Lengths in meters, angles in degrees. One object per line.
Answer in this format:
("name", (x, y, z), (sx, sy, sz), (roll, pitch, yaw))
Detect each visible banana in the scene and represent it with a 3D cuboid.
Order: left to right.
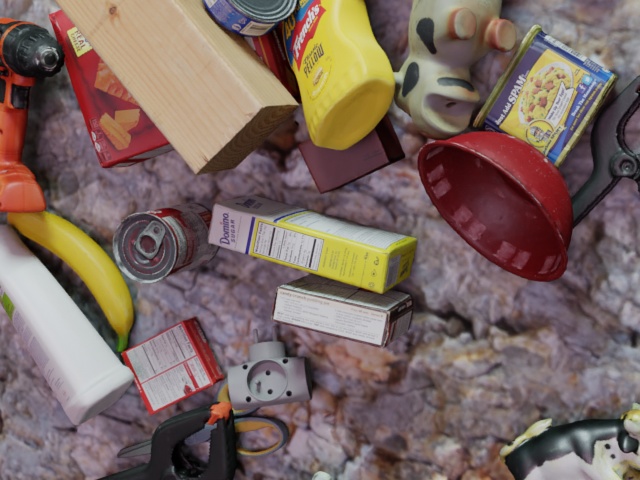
("banana", (-0.256, 0.028, 1.129), (0.070, 0.037, 0.198), (-43, 82, 20))

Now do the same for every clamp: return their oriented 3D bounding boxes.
("clamp", (-0.138, 0.254, 1.106), (0.164, 0.036, 0.210), (40, 116, 4))
("clamp", (0.275, -0.055, 0.914), (0.120, 0.039, 0.171), (22, 108, 19))

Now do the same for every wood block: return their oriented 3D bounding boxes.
("wood block", (-0.127, -0.167, 0.948), (0.091, 0.090, 0.206), (-42, 83, 20))

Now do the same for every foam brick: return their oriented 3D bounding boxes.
("foam brick", (0.030, -0.083, 0.998), (0.078, 0.051, 0.053), (-23, 91, 22))

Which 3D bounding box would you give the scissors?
("scissors", (-0.129, 0.186, 1.115), (0.202, 0.016, 0.096), (-2, 95, 21))

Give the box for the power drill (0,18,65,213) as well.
("power drill", (-0.301, -0.126, 1.072), (0.185, 0.057, 0.188), (31, 115, 58))

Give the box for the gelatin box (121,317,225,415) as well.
("gelatin box", (-0.153, 0.131, 1.109), (0.089, 0.030, 0.073), (-28, 86, 22))

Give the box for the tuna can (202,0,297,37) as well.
("tuna can", (-0.064, -0.223, 0.940), (0.034, 0.085, 0.086), (-30, 86, 50))

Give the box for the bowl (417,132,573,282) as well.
("bowl", (0.162, -0.040, 0.918), (0.162, 0.162, 0.055), (42, 73, 10))

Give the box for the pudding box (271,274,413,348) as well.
("pudding box", (0.022, 0.065, 1.001), (0.114, 0.090, 0.039), (10, 100, 18))

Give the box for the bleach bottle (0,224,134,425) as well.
("bleach bottle", (-0.297, 0.070, 1.123), (0.251, 0.068, 0.103), (54, 149, 7))

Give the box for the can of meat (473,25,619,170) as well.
("can of meat", (0.196, -0.121, 0.926), (0.084, 0.057, 0.102), (33, 109, 11))

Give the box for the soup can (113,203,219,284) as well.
("soup can", (-0.148, 0.001, 1.049), (0.069, 0.102, 0.068), (3, 99, 20))

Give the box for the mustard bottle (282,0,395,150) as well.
("mustard bottle", (0.007, -0.181, 0.958), (0.096, 0.058, 0.192), (-52, 43, 43))

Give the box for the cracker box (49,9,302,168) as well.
("cracker box", (-0.139, -0.178, 1.037), (0.214, 0.072, 0.164), (-17, 92, 21))

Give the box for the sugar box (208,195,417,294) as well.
("sugar box", (-0.007, 0.002, 1.001), (0.176, 0.093, 0.048), (13, 102, 19))
